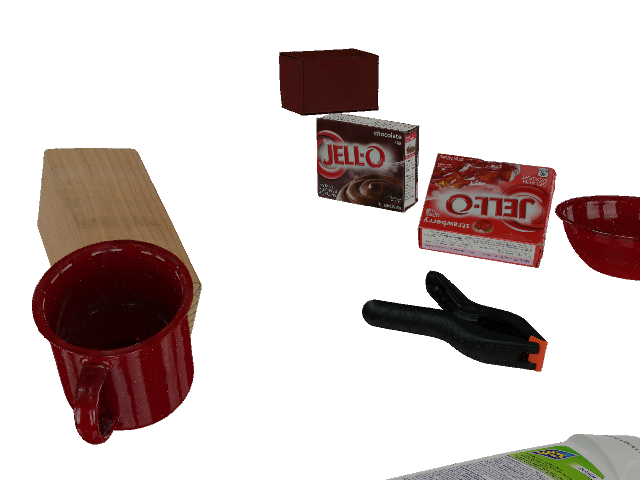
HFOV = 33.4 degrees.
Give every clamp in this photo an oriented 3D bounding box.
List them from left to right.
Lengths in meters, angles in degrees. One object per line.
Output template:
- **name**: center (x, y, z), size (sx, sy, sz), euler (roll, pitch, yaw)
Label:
- **clamp**: center (0.138, 0.074, 1.007), size (0.172, 0.039, 0.120), euler (20, 33, 25)

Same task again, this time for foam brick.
- **foam brick**: center (0.008, -0.144, 0.965), size (0.078, 0.051, 0.053), euler (-7, 19, -23)

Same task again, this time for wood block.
- **wood block**: center (-0.183, 0.010, 0.940), size (0.090, 0.091, 0.206), euler (-3, 37, -26)

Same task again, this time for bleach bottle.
- **bleach bottle**: center (0.125, 0.161, 0.617), size (0.250, 0.068, 0.103), euler (-8, 20, -29)

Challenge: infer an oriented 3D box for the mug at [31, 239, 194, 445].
- **mug**: center (-0.121, 0.068, 0.635), size (0.093, 0.081, 0.117), euler (4, 44, 4)

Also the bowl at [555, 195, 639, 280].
- **bowl**: center (0.315, 0.000, 1.068), size (0.162, 0.055, 0.162), euler (1, 17, -1)

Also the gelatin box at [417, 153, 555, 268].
- **gelatin box**: center (0.121, -0.023, 0.772), size (0.089, 0.073, 0.030), euler (9, -37, 13)

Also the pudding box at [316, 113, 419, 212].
- **pudding box**: center (0.050, -0.086, 1.149), size (0.114, 0.090, 0.039), euler (11, 25, 29)
